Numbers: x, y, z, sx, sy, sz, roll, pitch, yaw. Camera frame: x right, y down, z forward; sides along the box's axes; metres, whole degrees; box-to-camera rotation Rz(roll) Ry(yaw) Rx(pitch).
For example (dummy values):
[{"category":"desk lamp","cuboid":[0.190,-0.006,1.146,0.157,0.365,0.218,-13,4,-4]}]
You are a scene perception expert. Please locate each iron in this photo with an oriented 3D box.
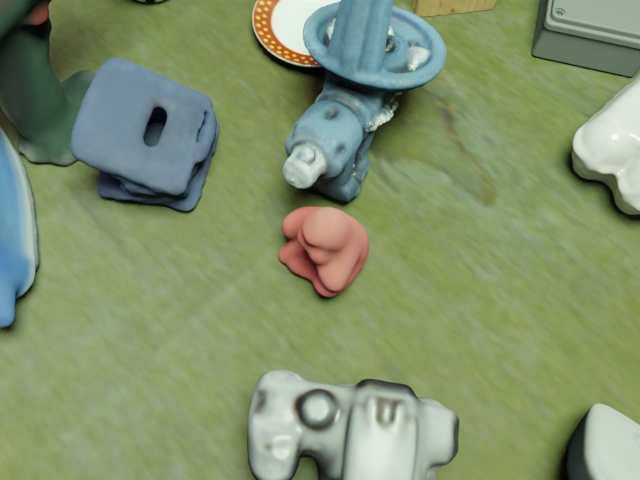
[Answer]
[{"category":"iron","cuboid":[-0.312,-0.053,0.446,0.118,0.141,0.258,-15,67,-7]}]

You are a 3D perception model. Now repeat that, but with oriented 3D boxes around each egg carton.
[{"category":"egg carton","cuboid":[0.303,-0.092,0.512,0.150,0.069,0.107,-40,73,-16]}]

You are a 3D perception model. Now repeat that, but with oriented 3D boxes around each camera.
[{"category":"camera","cuboid":[0.016,0.164,0.378,0.143,0.101,0.137,8,66,3]}]

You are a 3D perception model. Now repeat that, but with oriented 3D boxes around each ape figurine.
[{"category":"ape figurine","cuboid":[0.004,0.002,0.454,0.076,0.092,0.078,-10,67,-5]}]

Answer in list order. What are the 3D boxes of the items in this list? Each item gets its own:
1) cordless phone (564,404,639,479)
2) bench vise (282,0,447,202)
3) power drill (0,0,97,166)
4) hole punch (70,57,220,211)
[{"category":"cordless phone","cuboid":[0.237,0.159,0.338,0.147,0.185,0.094,33,70,13]},{"category":"bench vise","cuboid":[0.040,-0.139,0.447,0.121,0.220,0.207,8,66,3]},{"category":"power drill","cuboid":[-0.230,-0.162,0.458,0.075,0.208,0.230,36,71,14]},{"category":"hole punch","cuboid":[-0.144,-0.092,0.493,0.101,0.091,0.109,9,66,3]}]
